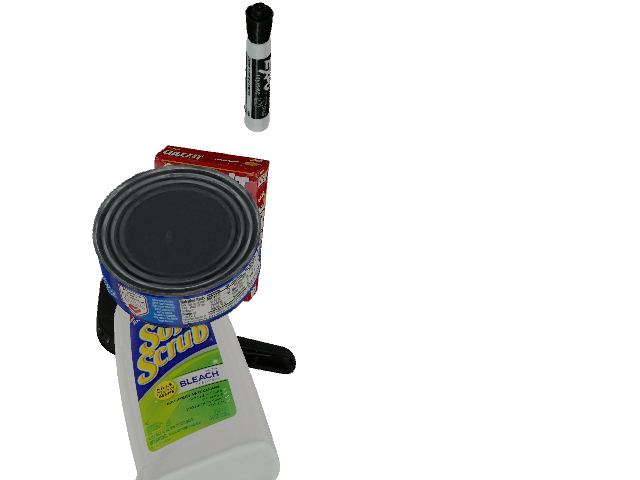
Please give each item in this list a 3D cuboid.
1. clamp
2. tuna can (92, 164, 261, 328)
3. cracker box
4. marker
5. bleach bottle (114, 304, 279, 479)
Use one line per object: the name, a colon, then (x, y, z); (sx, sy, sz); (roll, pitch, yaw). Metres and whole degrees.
clamp: (-0.135, 0.092, 0.995); (0.164, 0.036, 0.210); (-17, 40, -30)
tuna can: (-0.073, 0.003, 0.556); (0.086, 0.086, 0.034); (0, -38, -1)
cracker box: (-0.172, -0.024, 1.619); (0.164, 0.214, 0.072); (9, 19, 7)
marker: (-0.045, -0.123, 0.765); (0.020, 0.020, 0.121); (0, -34, -4)
bleach bottle: (-0.114, 0.081, 0.799); (0.102, 0.251, 0.068); (-21, -41, -7)
